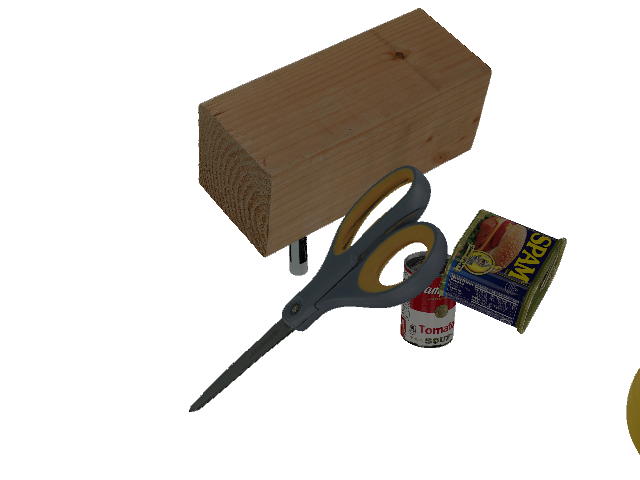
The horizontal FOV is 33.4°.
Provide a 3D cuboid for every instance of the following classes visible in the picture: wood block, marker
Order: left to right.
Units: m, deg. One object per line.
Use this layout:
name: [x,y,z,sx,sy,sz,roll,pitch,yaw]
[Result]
marker: [-0.023,-0.017,1.048,0.020,0.121,0.020,-1,38,0]
wood block: [0.018,-0.085,0.808,0.205,0.091,0.090,-28,-31,-26]

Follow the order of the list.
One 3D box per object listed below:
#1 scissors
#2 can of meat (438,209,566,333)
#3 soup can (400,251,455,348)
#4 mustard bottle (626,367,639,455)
scissors: [0.001,0.045,0.612,0.016,0.202,0.096,35,5,-35]
can of meat: [0.166,0.025,0.975,0.084,0.057,0.102,23,46,18]
soup can: [0.134,0.073,1.318,0.068,0.102,0.068,1,24,-1]
mustard bottle: [0.212,0.102,0.555,0.096,0.058,0.191,-2,37,3]
